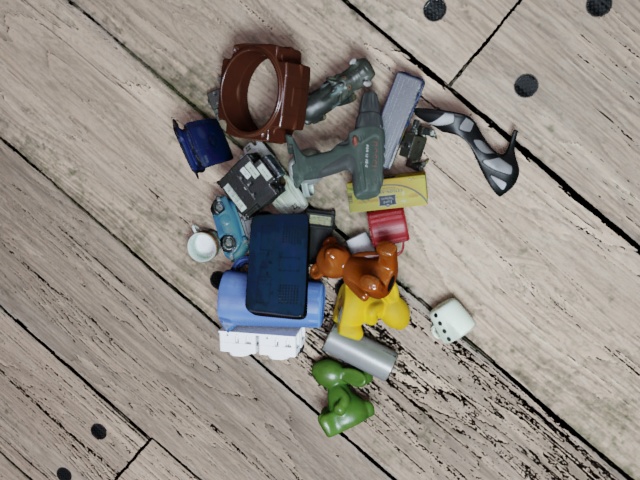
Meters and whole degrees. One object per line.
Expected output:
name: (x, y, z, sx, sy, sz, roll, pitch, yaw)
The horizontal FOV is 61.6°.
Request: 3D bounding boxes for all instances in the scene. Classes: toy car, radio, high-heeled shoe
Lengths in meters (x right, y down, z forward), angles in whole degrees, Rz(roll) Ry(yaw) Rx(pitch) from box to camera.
toy car: (-0.107, -0.141, 1.245, 0.073, 0.056, 0.201, -38, 92, 16)
toy car: (-0.195, -0.033, 1.271, 0.103, 0.109, 0.161, -14, 87, -10)
radio: (-0.091, 0.058, 1.187, 0.131, 0.073, 0.229, 2, 75, 2)
high-heeled shoe: (0.304, -0.188, 1.136, 0.249, 0.086, 0.145, 16, 105, 4)

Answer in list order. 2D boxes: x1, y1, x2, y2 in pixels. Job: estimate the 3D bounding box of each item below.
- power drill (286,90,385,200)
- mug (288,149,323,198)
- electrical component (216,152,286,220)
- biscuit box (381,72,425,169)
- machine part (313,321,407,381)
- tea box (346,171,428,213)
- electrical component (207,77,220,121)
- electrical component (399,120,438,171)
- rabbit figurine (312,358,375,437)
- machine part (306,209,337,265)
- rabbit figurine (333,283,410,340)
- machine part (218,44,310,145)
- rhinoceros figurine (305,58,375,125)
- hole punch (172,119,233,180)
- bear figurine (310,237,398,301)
power drill: (0.034, -0.192, 1.115, 0.207, 0.086, 0.232, -6, 82, -8)
mug: (-0.035, -0.149, 1.202, 0.081, 0.107, 0.109, 3, 100, 13)
electrical component: (-0.145, -0.127, 1.200, 0.134, 0.058, 0.115, -36, 92, 23)
biscuit box: (0.162, -0.258, 1.163, 0.063, 0.059, 0.202, 23, 105, 8)
machine part: (0.094, 0.263, 1.275, 0.243, 0.079, 0.079, 25, 105, 5)
tea box: (0.149, -0.107, 1.178, 0.170, 0.098, 0.068, -5, 101, 11)
electrical component: (-0.231, -0.330, 1.250, 0.063, 0.021, 0.094, -15, 98, 15)
electrical component: (0.214, -0.202, 1.163, 0.045, 0.078, 0.102, 25, 101, 30)
rabbit figurine: (0.047, 0.360, 1.287, 0.159, 0.121, 0.170, -27, 80, 12)
machine part: (-0.003, -0.004, 1.262, 0.084, 0.039, 0.138, 3, 100, 3)
rabbit figurine: (0.128, 0.149, 1.242, 0.173, 0.122, 0.162, 14, 95, -6)
machine part: (-0.126, -0.315, 1.159, 0.202, 0.087, 0.200, 18, 106, 37)
rhinoceros figurine: (0.031, -0.320, 1.153, 0.190, 0.112, 0.073, -29, 92, 24)
hole punch: (-0.267, -0.218, 1.237, 0.092, 0.116, 0.142, -19, 97, 6)
bear figurine: (0.066, 0.048, 1.152, 0.196, 0.131, 0.120, 24, 73, 24)
